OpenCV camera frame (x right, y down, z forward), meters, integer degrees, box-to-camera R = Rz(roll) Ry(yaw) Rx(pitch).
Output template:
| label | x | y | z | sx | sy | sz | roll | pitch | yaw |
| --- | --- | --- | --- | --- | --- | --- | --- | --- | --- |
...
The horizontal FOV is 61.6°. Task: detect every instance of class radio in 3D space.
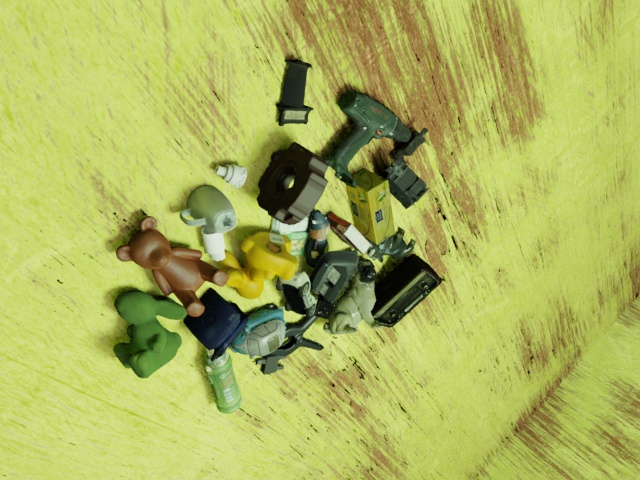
| label | x | y | z | sx | sy | sz | roll | pitch | yaw |
| --- | --- | --- | --- | --- | --- | --- | --- | --- | --- |
| radio | 0.236 | 0.153 | 1.566 | 0.229 | 0.073 | 0.131 | -44 | 137 | 17 |

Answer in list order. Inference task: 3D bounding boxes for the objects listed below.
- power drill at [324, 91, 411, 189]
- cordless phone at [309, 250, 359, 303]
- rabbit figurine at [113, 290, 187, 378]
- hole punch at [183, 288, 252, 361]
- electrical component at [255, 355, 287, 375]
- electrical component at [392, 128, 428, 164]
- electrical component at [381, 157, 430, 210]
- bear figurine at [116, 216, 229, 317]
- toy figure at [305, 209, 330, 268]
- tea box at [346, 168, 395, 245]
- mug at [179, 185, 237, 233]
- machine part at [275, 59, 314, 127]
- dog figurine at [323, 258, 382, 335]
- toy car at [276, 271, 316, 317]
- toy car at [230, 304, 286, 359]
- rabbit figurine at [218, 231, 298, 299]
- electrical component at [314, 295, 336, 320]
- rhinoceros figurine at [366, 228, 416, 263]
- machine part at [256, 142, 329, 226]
| label | x | y | z | sx | sy | sz | roll | pitch | yaw |
| --- | --- | --- | --- | --- | --- | --- | --- | --- | --- |
| power drill | 0.107 | -0.228 | 1.279 | 0.231 | 0.086 | 0.207 | 32 | 97 | -43 |
| cordless phone | 0.062 | 0.060 | 1.372 | 0.184 | 0.089 | 0.146 | -40 | 164 | -45 |
| rabbit figurine | -0.360 | 0.178 | 1.129 | 0.159 | 0.121 | 0.170 | -26 | 114 | -29 |
| hole punch | -0.238 | 0.186 | 1.230 | 0.142 | 0.116 | 0.092 | -49 | 126 | -5 |
| electrical component | -0.135 | 0.336 | 1.456 | 0.094 | 0.021 | 0.063 | -3 | 117 | -37 |
| electrical component | 0.234 | -0.239 | 1.383 | 0.045 | 0.078 | 0.102 | 42 | 80 | -21 |
| electrical component | 0.209 | -0.140 | 1.371 | 0.058 | 0.115 | 0.134 | -44 | 177 | -8 |
| bear figurine | -0.300 | 0.050 | 1.090 | 0.120 | 0.132 | 0.195 | -50 | 141 | -10 |
| toy figure | -0.004 | -0.005 | 1.335 | 0.058 | 0.064 | 0.154 | -4 | 124 | -19 |
| tea box | 0.129 | -0.085 | 1.366 | 0.068 | 0.098 | 0.169 | -32 | 129 | -20 |
| mug | -0.225 | -0.056 | 1.098 | 0.109 | 0.107 | 0.080 | -17 | 123 | -32 |
| machine part | -0.050 | -0.310 | 1.137 | 0.084 | 0.039 | 0.138 | -8 | 122 | -25 |
| dog figurine | 0.080 | 0.155 | 1.477 | 0.172 | 0.121 | 0.190 | -11 | 86 | -12 |
| toy car | -0.057 | 0.134 | 1.339 | 0.201 | 0.074 | 0.056 | 77 | 30 | -56 |
| toy car | -0.144 | 0.237 | 1.338 | 0.162 | 0.103 | 0.109 | -21 | 127 | -25 |
| rabbit figurine | -0.150 | 0.073 | 1.231 | 0.162 | 0.122 | 0.173 | 4 | 133 | -34 |
| electrical component | 0.023 | 0.143 | 1.431 | 0.048 | 0.119 | 0.074 | 16 | 140 | -2 |
| rhinoceros figurine | 0.180 | 0.010 | 1.485 | 0.190 | 0.073 | 0.112 | 12 | 120 | -46 |
| machine part | -0.063 | -0.121 | 1.149 | 0.056 | 0.180 | 0.179 | 27 | 97 | -42 |
